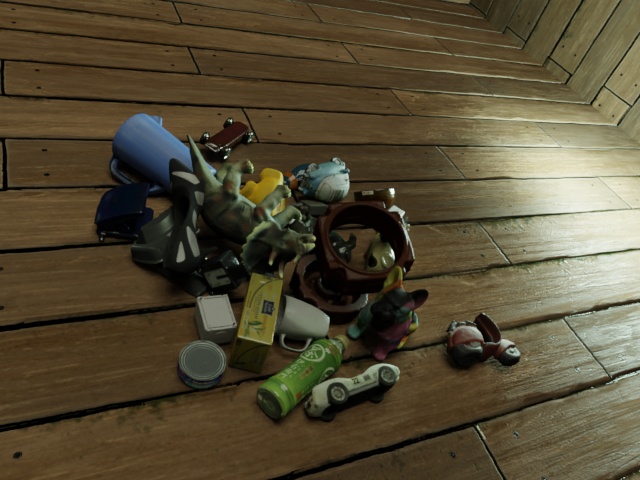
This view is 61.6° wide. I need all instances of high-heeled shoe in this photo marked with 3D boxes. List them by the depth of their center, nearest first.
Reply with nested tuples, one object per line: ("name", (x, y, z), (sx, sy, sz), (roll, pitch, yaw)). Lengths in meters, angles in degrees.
("high-heeled shoe", (-0.295, -0.049, 1.083), (0.145, 0.086, 0.248), (-17, 77, -53))

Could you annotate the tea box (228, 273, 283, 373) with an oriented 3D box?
("tea box", (-0.124, 0.159, 1.050), (0.068, 0.098, 0.170), (14, 42, -8))

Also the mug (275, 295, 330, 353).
("mug", (-0.037, 0.175, 1.088), (0.107, 0.080, 0.109), (17, 52, -17))

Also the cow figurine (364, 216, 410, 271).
("cow figurine", (0.158, 0.014, 1.312), (0.085, 0.127, 0.195), (21, 42, -5))

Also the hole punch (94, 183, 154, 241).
("hole punch", (-0.428, -0.067, 1.177), (0.116, 0.092, 0.142), (5, 46, -13))

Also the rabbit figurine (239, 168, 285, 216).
("rabbit figurine", (-0.182, -0.089, 1.311), (0.173, 0.121, 0.162), (11, 49, 9))

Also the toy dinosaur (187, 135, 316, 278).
("toy dinosaur", (-0.180, -0.062, 1.163), (0.405, 0.131, 0.192), (31, 64, 13))

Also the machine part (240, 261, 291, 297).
("machine part", (-0.115, 0.088, 1.180), (0.084, 0.039, 0.139), (-10, 47, -43))

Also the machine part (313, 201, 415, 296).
("machine part", (0.094, 0.014, 1.187), (0.201, 0.087, 0.201), (-4, 58, -14))

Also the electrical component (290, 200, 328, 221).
("electrical component", (-0.019, -0.074, 1.399), (0.102, 0.045, 0.078), (-5, 19, -32))

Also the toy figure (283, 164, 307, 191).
("toy figure", (-0.070, -0.165, 1.462), (0.154, 0.064, 0.057), (-30, 99, -38))

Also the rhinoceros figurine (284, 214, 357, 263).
("rhinoceros figurine", (-0.003, -0.004, 1.310), (0.190, 0.073, 0.112), (34, 52, 11))

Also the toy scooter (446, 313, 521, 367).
("toy scooter", (0.355, 0.218, 1.213), (0.184, 0.075, 0.135), (8, 43, -21))

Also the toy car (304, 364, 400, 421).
("toy car", (0.065, 0.283, 1.013), (0.202, 0.073, 0.056), (-10, 50, -32))

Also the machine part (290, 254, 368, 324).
("machine part", (0.020, 0.110, 1.200), (0.179, 0.056, 0.179), (13, 41, -12))

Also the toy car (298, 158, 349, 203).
("toy car", (0.024, -0.150, 1.435), (0.103, 0.109, 0.161), (42, 34, 26))

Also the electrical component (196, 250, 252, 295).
("electrical component", (-0.188, 0.062, 1.100), (0.074, 0.119, 0.048), (60, 29, -18))

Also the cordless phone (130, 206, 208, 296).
("cordless phone", (-0.293, 0.028, 1.151), (0.184, 0.088, 0.146), (38, 40, 2))

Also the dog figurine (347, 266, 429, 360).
("dog figurine", (0.158, 0.139, 1.104), (0.191, 0.219, 0.108), (-27, 63, -41))

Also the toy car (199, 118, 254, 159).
("toy car", (-0.263, -0.284, 1.512), (0.089, 0.053, 0.202), (35, 37, -1))
